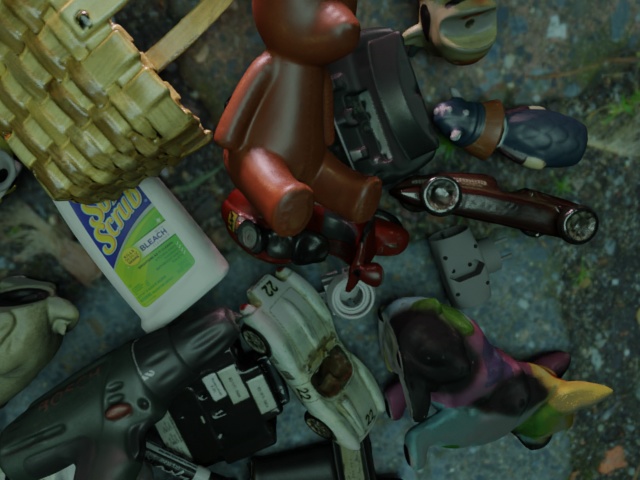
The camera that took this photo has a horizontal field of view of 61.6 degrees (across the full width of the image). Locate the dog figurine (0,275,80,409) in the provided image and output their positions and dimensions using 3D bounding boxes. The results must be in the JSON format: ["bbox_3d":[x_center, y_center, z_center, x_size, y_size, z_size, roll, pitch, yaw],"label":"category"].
[{"bbox_3d":[-0.304,0.139,0.495,0.172,0.121,0.190,2,105,12],"label":"dog figurine"}]

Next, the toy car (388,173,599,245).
[{"bbox_3d":[0.170,-0.036,0.529,0.202,0.089,0.053,12,97,-7],"label":"toy car"}]

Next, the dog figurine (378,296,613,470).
[{"bbox_3d":[0.175,0.133,0.543,0.219,0.108,0.191,-9,107,-9],"label":"dog figurine"}]

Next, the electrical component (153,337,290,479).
[{"bbox_3d":[-0.101,0.162,0.541,0.134,0.058,0.114,-22,102,-3],"label":"electrical component"}]

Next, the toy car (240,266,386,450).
[{"bbox_3d":[-0.005,0.117,0.522,0.073,0.056,0.201,-46,114,-35],"label":"toy car"}]

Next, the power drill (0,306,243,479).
[{"bbox_3d":[-0.149,0.177,0.429,0.232,0.085,0.207,-24,61,5],"label":"power drill"}]

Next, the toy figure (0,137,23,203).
[{"bbox_3d":[-0.341,-0.034,0.455,0.180,0.082,0.089,-46,115,-12],"label":"toy figure"}]

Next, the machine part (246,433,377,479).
[{"bbox_3d":[-0.009,0.242,0.563,0.139,0.039,0.084,-13,75,0],"label":"machine part"}]

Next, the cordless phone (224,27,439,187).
[{"bbox_3d":[0.009,-0.109,0.517,0.184,0.089,0.146,-20,101,8],"label":"cordless phone"}]

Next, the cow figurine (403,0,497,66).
[{"bbox_3d":[0.109,-0.252,0.488,0.085,0.127,0.195,-14,85,-5],"label":"cow figurine"}]

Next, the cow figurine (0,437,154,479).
[{"bbox_3d":[-0.253,0.211,0.524,0.167,0.068,0.098,-14,93,-8],"label":"cow figurine"}]

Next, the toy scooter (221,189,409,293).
[{"bbox_3d":[-0.001,-0.001,0.488,0.184,0.135,0.075,9,114,-8],"label":"toy scooter"}]

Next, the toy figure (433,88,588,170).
[{"bbox_3d":[0.185,-0.106,0.537,0.154,0.064,0.057,10,135,-3],"label":"toy figure"}]

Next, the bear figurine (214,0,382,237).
[{"bbox_3d":[-0.005,-0.119,0.411,0.120,0.132,0.195,-8,128,-45],"label":"bear figurine"}]

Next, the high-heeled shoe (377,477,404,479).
[{"bbox_3d":[-0.006,0.339,0.531,0.249,0.145,0.086,-36,101,1],"label":"high-heeled shoe"}]
